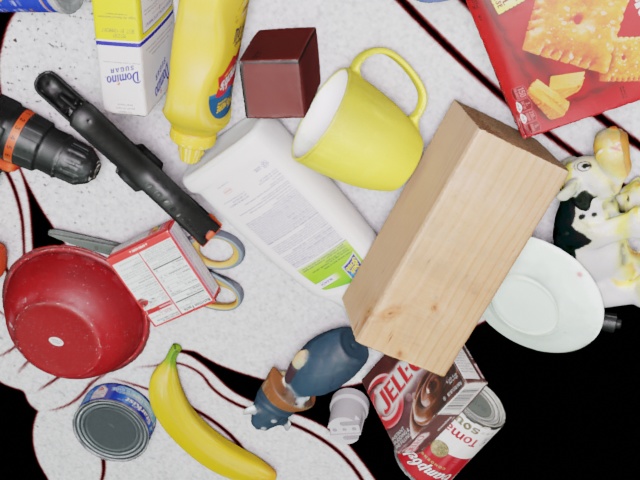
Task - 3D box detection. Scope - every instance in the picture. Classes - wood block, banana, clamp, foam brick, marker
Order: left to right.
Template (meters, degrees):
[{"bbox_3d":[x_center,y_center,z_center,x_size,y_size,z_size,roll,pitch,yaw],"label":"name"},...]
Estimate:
[{"bbox_3d":[-0.169,-0.071,0.957,0.036,0.165,0.209,-47,128,-3],"label":"clamp"},{"bbox_3d":[-0.125,0.201,1.137,0.070,0.037,0.197,-25,112,25],"label":"banana"},{"bbox_3d":[-0.033,-0.141,0.897,0.053,0.078,0.051,1,121,12],"label":"foam brick"},{"bbox_3d":[0.110,-0.001,0.909,0.090,0.091,0.206,23,108,-17],"label":"wood block"},{"bbox_3d":[0.222,0.068,1.004,0.121,0.020,0.020,10,121,5],"label":"marker"}]

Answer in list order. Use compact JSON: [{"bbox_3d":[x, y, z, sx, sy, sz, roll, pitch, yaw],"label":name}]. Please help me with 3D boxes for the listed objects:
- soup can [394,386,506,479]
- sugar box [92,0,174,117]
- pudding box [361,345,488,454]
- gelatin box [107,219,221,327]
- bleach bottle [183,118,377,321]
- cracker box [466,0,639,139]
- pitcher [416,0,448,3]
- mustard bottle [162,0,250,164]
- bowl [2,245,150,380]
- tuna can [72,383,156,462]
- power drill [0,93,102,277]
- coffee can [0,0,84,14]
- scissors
[{"bbox_3d":[0.130,0.193,1.066,0.068,0.068,0.102,31,120,-8],"label":"soup can"},{"bbox_3d":[-0.154,-0.200,0.876,0.048,0.093,0.176,8,121,8],"label":"sugar box"},{"bbox_3d":[0.098,0.138,1.026,0.039,0.090,0.114,11,129,-42],"label":"pudding box"},{"bbox_3d":[-0.149,0.033,1.028,0.073,0.030,0.089,-24,112,20],"label":"gelatin box"},{"bbox_3d":[-0.006,0.001,0.984,0.103,0.068,0.250,-31,112,26],"label":"bleach bottle"},{"bbox_3d":[0.228,-0.190,0.821,0.214,0.072,0.164,-18,115,19],"label":"cracker box"},{"bbox_3d":[0.138,-0.277,0.750,0.243,0.145,0.149,-17,112,16],"label":"pitcher"},{"bbox_3d":[-0.096,-0.150,0.892,0.058,0.096,0.192,16,122,2],"label":"mustard bottle"},{"bbox_3d":[-0.257,0.087,1.086,0.162,0.055,0.162,5,121,8],"label":"bowl"},{"bbox_3d":[-0.222,0.197,1.155,0.086,0.033,0.086,5,121,8],"label":"tuna can"},{"bbox_3d":[-0.315,-0.050,1.017,0.184,0.057,0.188,27,119,-1],"label":"power drill"},{"bbox_3d":[-0.271,-0.237,0.871,0.140,0.102,0.103,3,120,10],"label":"coffee can"},{"bbox_3d":[-0.160,0.005,1.042,0.201,0.016,0.096,28,119,-6],"label":"scissors"}]
